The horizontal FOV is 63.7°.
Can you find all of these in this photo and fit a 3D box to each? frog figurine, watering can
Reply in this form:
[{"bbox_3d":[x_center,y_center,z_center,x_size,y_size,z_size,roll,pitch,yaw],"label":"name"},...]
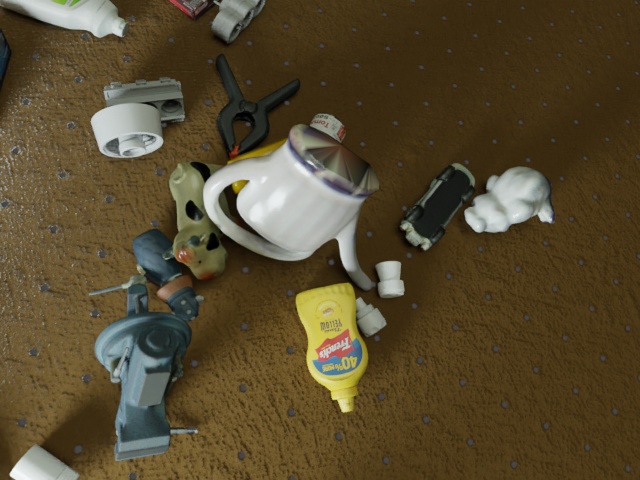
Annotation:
[{"bbox_3d":[0.349,-0.077,0.976,0.159,0.120,0.140,-4,38,-7],"label":"frog figurine"},{"bbox_3d":[0.002,-0.039,0.776,0.345,0.221,0.106,25,35,-29],"label":"watering can"}]
